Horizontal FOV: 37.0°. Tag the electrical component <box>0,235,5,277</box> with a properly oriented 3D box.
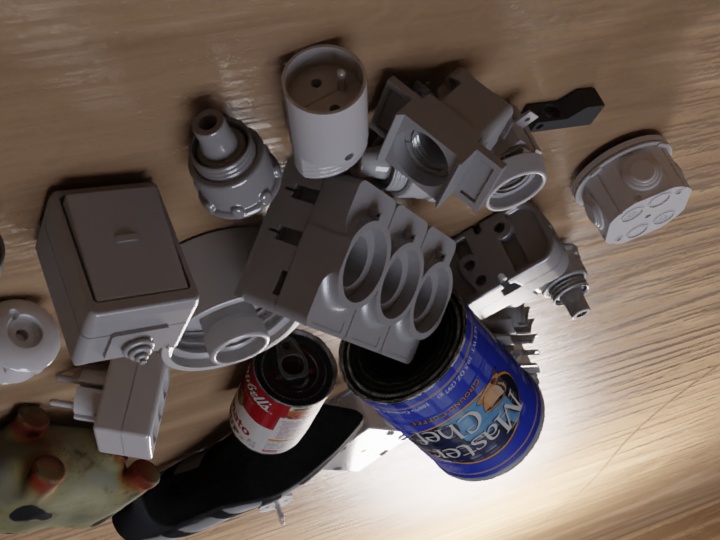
[{"bbox_3d":[-0.231,0.011,0.564,0.079,0.044,0.077,-9,152,-30],"label":"electrical component"}]

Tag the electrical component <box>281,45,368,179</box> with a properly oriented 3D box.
[{"bbox_3d":[-0.017,-0.079,0.578,0.043,0.043,0.081,-21,156,-8],"label":"electrical component"}]

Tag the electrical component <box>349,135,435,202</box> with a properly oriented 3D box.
[{"bbox_3d":[0.024,-0.065,0.646,0.062,0.048,0.048,-2,149,-28],"label":"electrical component"}]

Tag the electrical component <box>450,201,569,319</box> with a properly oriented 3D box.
[{"bbox_3d":[0.109,-0.005,0.832,0.095,0.053,0.059,-31,155,14],"label":"electrical component"}]

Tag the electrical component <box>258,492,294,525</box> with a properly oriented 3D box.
[{"bbox_3d":[-0.090,0.216,1.071,0.047,0.076,0.065,-19,155,-12],"label":"electrical component"}]

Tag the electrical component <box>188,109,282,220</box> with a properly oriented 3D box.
[{"bbox_3d":[-0.071,-0.060,0.569,0.048,0.048,0.062,-24,149,-1],"label":"electrical component"}]

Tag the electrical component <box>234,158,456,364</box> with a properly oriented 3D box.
[{"bbox_3d":[0.000,0.000,0.680,0.150,0.062,0.089,27,83,-60],"label":"electrical component"}]

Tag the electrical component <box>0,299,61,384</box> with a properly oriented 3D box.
[{"bbox_3d":[-0.216,0.050,0.660,0.048,0.048,0.062,-3,156,-39],"label":"electrical component"}]

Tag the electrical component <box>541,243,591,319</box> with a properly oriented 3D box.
[{"bbox_3d":[0.175,0.012,0.915,0.048,0.062,0.048,-20,156,-9],"label":"electrical component"}]

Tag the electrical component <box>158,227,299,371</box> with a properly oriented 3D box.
[{"bbox_3d":[-0.088,0.027,0.707,0.108,0.060,0.108,-20,156,-9],"label":"electrical component"}]

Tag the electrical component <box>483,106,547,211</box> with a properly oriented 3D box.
[{"bbox_3d":[0.086,-0.071,0.673,0.066,0.055,0.048,-35,153,24],"label":"electrical component"}]

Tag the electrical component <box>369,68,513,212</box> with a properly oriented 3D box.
[{"bbox_3d":[0.050,-0.077,0.608,0.064,0.081,0.042,-44,169,-32],"label":"electrical component"}]

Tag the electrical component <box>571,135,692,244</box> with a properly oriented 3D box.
[{"bbox_3d":[0.205,-0.060,0.810,0.080,0.051,0.080,-20,156,-9],"label":"electrical component"}]

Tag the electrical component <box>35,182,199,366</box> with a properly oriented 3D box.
[{"bbox_3d":[-0.129,0.004,0.580,0.062,0.096,0.061,-9,151,-31],"label":"electrical component"}]

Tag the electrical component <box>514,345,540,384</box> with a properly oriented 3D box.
[{"bbox_3d":[0.119,0.100,1.044,0.096,0.061,0.061,-2,148,-40],"label":"electrical component"}]

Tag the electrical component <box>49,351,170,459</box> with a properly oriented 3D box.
[{"bbox_3d":[-0.179,0.090,0.759,0.077,0.065,0.047,10,150,-3],"label":"electrical component"}]

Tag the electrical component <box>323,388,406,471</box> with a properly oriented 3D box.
[{"bbox_3d":[-0.005,0.160,1.071,0.100,0.048,0.100,-38,150,24],"label":"electrical component"}]
